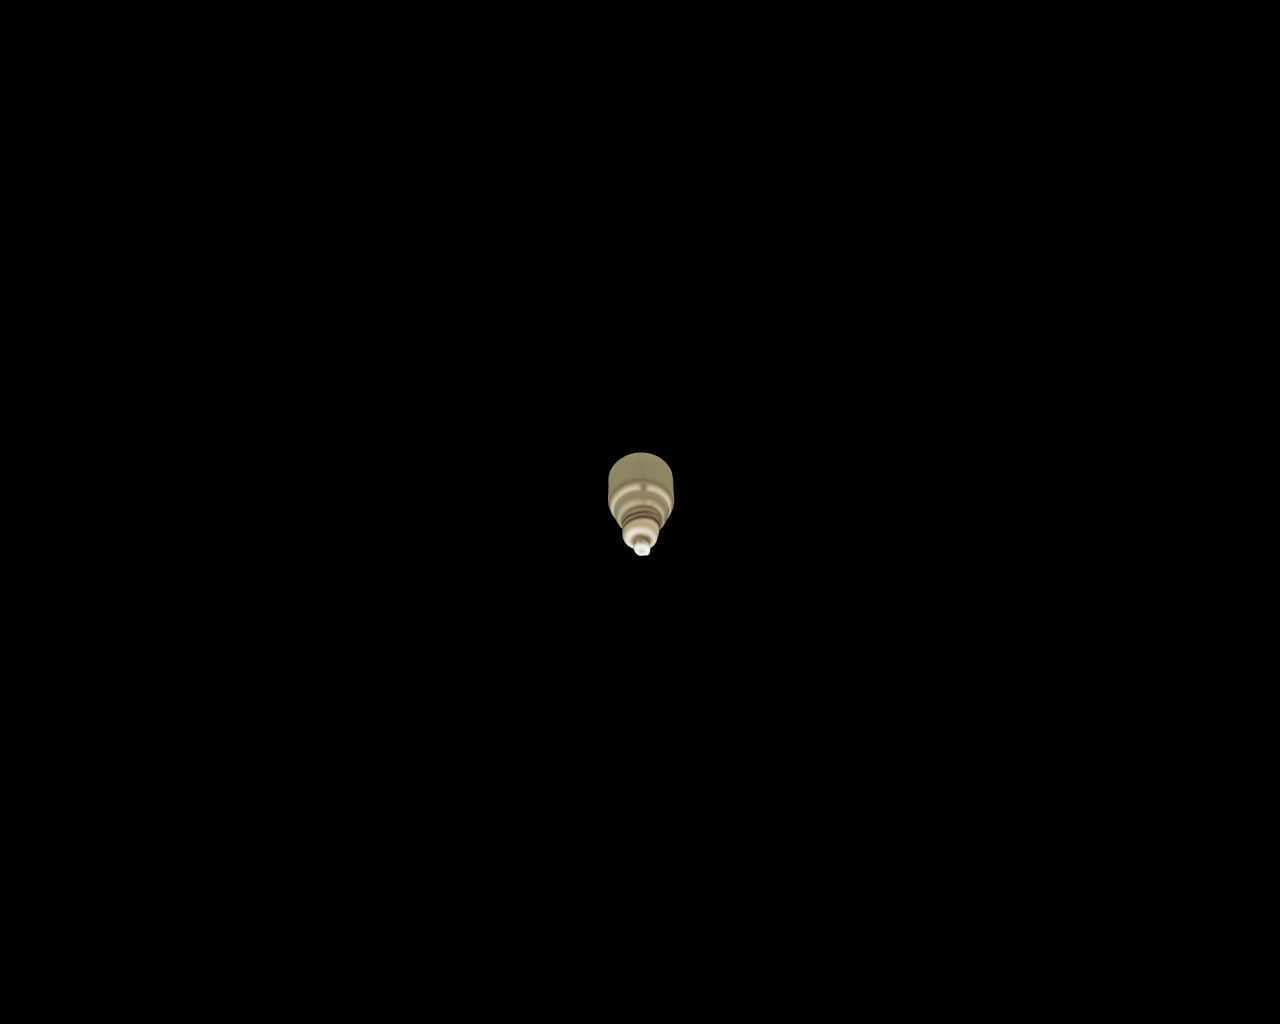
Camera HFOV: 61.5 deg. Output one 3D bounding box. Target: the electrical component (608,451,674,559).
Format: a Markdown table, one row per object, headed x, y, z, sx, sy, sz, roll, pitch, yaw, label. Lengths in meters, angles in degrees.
| x | y | z | sx | sy | sz | roll | pitch | yaw | label |
| --- | --- | --- | --- | --- | --- | --- | --- | --- | --- |
| 0.001 | -0.003 | 0.650 | 0.040 | 0.040 | 0.078 | 0 | 40 | 0 | electrical component |
